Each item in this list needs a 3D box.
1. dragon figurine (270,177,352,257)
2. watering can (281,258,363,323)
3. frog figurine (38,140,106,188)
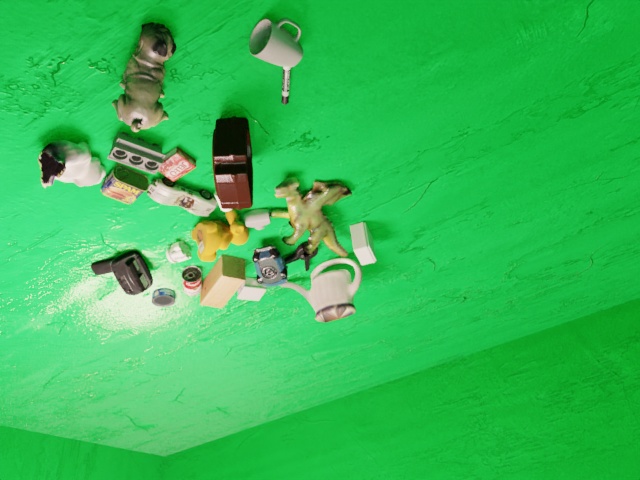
[{"bbox_3d":[0.005,-0.081,1.604,0.407,0.125,0.239,22,125,-38],"label":"dragon figurine"},{"bbox_3d":[0.007,0.193,1.868,0.345,0.229,0.103,-22,148,25],"label":"watering can"},{"bbox_3d":[-0.624,-0.196,1.319,0.135,0.123,0.161,-47,167,29],"label":"frog figurine"}]
